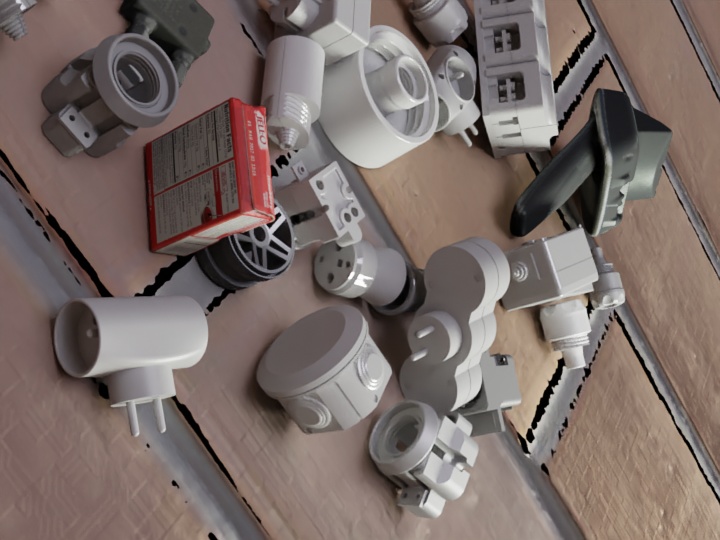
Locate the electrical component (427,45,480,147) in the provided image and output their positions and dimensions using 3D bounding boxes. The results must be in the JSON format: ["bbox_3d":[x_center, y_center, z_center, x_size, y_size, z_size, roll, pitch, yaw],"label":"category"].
[{"bbox_3d":[0.080,-0.145,0.941,0.079,0.044,0.077,53,41,-22],"label":"electrical component"}]

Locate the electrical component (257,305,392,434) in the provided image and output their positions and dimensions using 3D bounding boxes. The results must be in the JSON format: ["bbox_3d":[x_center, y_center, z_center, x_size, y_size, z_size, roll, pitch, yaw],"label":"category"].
[{"bbox_3d":[-0.023,0.065,0.705,0.051,0.080,0.080,57,40,-27],"label":"electrical component"}]

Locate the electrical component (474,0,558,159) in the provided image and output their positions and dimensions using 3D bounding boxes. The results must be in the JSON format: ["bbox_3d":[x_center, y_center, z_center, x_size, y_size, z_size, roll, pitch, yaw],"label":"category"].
[{"bbox_3d":[0.145,-0.193,0.998,0.089,0.062,0.150,54,31,-66],"label":"electrical component"}]

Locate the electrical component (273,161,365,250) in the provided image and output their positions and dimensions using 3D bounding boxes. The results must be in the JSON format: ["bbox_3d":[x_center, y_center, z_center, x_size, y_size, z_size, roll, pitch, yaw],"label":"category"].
[{"bbox_3d":[-0.036,-0.042,0.750,0.048,0.055,0.066,-43,109,-49],"label":"electrical component"}]

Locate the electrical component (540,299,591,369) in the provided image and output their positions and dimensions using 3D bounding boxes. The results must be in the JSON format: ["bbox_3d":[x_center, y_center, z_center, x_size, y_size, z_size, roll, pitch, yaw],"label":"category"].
[{"bbox_3d":[0.193,0.060,0.995,0.043,0.043,0.062,-8,84,-51],"label":"electrical component"}]

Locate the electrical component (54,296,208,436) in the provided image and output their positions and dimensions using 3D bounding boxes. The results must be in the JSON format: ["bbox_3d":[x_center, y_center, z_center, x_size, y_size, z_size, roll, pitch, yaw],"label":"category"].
[{"bbox_3d":[-0.127,0.054,0.611,0.077,0.044,0.079,0,75,-50],"label":"electrical component"}]

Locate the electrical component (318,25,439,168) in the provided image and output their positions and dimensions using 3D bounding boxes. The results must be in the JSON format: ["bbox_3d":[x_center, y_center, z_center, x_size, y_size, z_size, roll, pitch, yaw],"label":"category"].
[{"bbox_3d":[0.019,-0.141,0.853,0.108,0.060,0.108,23,59,-44],"label":"electrical component"}]

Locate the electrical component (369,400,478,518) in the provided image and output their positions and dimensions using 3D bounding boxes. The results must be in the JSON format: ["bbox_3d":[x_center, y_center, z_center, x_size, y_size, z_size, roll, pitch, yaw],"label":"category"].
[{"bbox_3d":[0.044,0.130,0.774,0.057,0.058,0.078,42,59,-31],"label":"electrical component"}]

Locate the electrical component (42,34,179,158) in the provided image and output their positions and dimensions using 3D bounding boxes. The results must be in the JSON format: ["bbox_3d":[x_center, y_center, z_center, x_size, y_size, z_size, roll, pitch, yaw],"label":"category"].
[{"bbox_3d":[-0.146,-0.106,0.642,0.058,0.057,0.078,52,42,-23],"label":"electrical component"}]

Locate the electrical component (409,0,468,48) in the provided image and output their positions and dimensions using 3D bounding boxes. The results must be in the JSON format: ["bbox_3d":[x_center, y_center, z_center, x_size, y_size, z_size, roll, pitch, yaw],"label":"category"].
[{"bbox_3d":[0.065,-0.233,0.960,0.062,0.043,0.043,46,45,-27],"label":"electrical component"}]

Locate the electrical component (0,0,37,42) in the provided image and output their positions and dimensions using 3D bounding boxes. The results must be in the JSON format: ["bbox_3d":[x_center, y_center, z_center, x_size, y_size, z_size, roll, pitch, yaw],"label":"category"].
[{"bbox_3d":[-0.212,-0.165,0.597,0.081,0.043,0.043,58,40,-16],"label":"electrical component"}]

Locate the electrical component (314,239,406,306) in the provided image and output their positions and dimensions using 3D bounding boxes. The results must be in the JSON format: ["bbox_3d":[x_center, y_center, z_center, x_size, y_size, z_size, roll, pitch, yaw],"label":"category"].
[{"bbox_3d":[0.000,0.000,0.786,0.055,0.045,0.045,17,63,-46],"label":"electrical component"}]

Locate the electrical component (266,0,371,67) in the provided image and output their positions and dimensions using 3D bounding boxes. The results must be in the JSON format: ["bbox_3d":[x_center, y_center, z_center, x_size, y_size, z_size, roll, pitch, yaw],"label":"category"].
[{"bbox_3d":[-0.041,-0.191,0.796,0.077,0.066,0.047,27,56,-42],"label":"electrical component"}]

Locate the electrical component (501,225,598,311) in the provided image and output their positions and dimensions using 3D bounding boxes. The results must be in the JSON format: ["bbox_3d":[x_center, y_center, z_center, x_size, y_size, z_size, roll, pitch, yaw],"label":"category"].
[{"bbox_3d":[0.164,0.003,0.968,0.096,0.062,0.061,-17,89,-52],"label":"electrical component"}]

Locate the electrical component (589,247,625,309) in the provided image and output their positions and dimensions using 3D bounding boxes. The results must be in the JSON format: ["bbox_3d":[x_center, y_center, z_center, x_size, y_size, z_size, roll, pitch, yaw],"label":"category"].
[{"bbox_3d":[0.245,0.007,1.088,0.035,0.035,0.061,5,69,-49],"label":"electrical component"}]

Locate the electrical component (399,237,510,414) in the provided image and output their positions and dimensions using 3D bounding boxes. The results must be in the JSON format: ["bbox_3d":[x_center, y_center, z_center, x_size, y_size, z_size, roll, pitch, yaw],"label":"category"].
[{"bbox_3d":[0.060,0.047,0.791,0.074,0.052,0.138,-20,128,-52],"label":"electrical component"}]

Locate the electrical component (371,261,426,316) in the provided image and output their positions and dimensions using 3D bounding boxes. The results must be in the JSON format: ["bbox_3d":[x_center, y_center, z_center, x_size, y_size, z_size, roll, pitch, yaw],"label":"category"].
[{"bbox_3d":[0.041,0.015,0.834,0.065,0.044,0.044,10,68,-53],"label":"electrical component"}]

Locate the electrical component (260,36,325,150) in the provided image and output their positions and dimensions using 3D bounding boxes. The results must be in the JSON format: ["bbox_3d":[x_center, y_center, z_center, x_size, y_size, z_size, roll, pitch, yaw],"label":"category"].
[{"bbox_3d":[-0.050,-0.123,0.777,0.043,0.043,0.081,28,55,-41],"label":"electrical component"}]

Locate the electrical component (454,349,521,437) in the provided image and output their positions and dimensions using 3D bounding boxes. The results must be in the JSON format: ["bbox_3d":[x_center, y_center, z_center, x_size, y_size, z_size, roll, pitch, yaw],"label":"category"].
[{"bbox_3d":[0.097,0.092,0.867,0.064,0.042,0.081,3,73,-52],"label":"electrical component"}]
